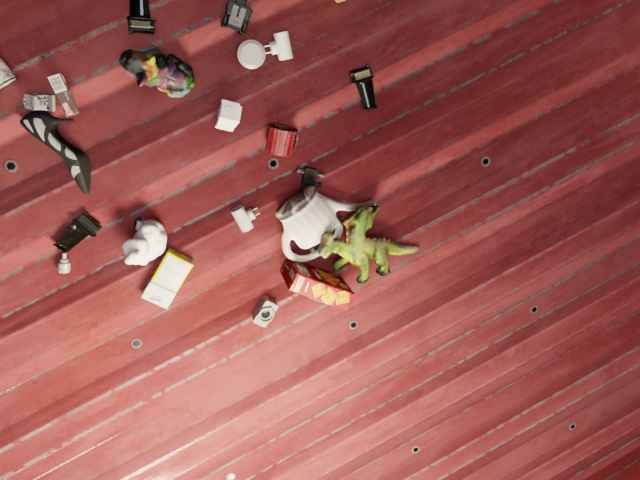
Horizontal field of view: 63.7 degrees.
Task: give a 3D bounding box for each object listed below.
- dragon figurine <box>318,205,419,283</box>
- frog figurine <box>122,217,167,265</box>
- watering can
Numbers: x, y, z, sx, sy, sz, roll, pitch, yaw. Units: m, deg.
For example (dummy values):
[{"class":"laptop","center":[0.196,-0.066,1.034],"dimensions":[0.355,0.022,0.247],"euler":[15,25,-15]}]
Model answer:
[{"class":"dragon figurine","center":[0.165,-0.003,1.694],"dimensions":[0.413,0.237,0.124],"euler":[-19,36,-25]},{"class":"frog figurine","center":[-0.516,0.014,1.526],"dimensions":[0.122,0.136,0.162],"euler":[24,12,-21]},{"class":"watering can","center":[0.005,-0.084,1.662],"dimensions":[0.349,0.221,0.105],"euler":[-40,25,-8]}]
